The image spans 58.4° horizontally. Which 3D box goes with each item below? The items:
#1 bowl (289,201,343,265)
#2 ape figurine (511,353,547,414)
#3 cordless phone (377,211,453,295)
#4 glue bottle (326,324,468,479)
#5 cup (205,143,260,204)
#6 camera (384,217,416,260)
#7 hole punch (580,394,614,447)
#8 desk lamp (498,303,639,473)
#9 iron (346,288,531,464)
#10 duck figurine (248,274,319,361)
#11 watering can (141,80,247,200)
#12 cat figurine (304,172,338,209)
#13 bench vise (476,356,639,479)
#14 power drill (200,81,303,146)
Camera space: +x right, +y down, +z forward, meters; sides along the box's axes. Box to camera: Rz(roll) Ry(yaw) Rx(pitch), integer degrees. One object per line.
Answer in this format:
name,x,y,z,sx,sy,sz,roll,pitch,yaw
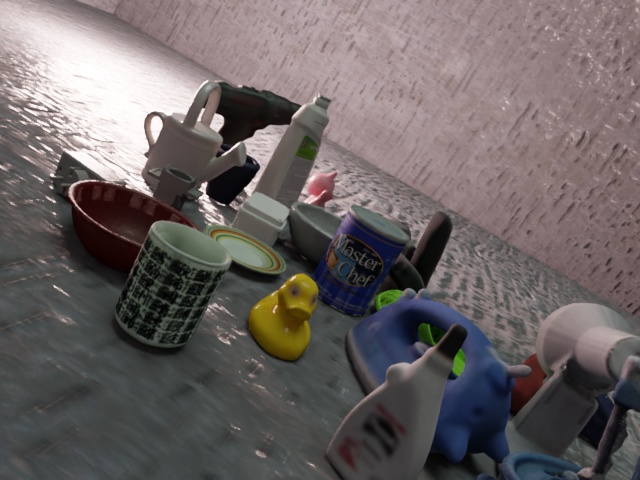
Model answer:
bowl,0.009,0.004,1.009,0.167,0.074,0.167,27,15,-8
ape figurine,0.309,0.210,0.850,0.076,0.092,0.077,16,20,-40
cordless phone,0.166,0.021,1.025,0.094,0.185,0.147,19,18,-32
glue bottle,0.074,0.142,0.487,0.078,0.173,0.037,38,17,30
cup,-0.167,-0.118,1.045,0.092,0.095,0.117,27,15,-8
camera,0.114,-0.005,1.178,0.142,0.101,0.137,40,18,34
hole punch,0.438,0.263,0.916,0.101,0.091,0.109,34,16,18
desk lamp,0.314,0.188,0.697,0.118,0.213,0.203,31,15,7
iron,0.127,0.134,0.672,0.119,0.141,0.257,17,19,-38
duck figurine,-0.034,0.078,0.668,0.078,0.086,0.104,24,16,-18
watering can,-0.205,-0.170,0.951,0.173,0.194,0.100,24,16,-19
cat figurine,-0.001,-0.099,1.240,0.067,0.117,0.127,26,15,-11
bench vise,0.252,0.219,0.471,0.207,0.219,0.122,33,15,14
power drill,-0.154,-0.213,1.157,0.230,0.208,0.075,20,17,-30
